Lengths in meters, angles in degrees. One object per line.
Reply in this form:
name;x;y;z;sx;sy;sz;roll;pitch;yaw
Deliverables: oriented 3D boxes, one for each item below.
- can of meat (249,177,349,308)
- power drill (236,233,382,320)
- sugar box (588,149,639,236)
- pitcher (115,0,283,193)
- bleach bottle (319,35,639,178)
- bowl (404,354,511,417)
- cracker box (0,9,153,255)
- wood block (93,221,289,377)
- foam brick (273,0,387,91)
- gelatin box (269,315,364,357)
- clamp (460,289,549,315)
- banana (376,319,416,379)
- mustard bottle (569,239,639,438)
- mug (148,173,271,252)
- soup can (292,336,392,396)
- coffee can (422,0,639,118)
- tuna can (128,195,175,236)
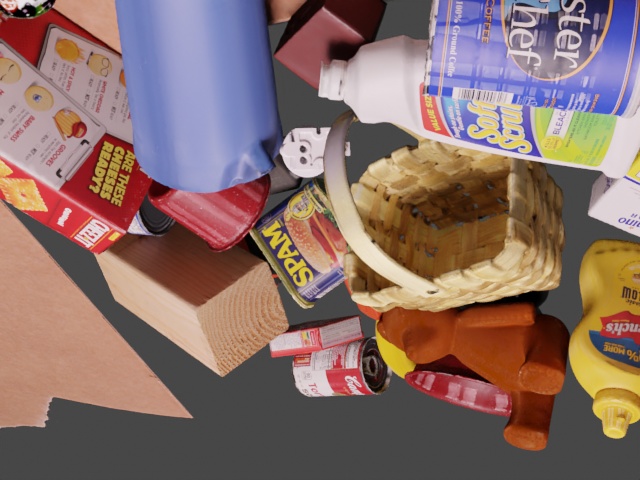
can of meat;-0.007;0.001;1.040;0.084;0.057;0.102;-36;79;12
power drill;-0.020;0.040;1.151;0.188;0.057;0.184;4;142;20
sugar box;0.303;-0.063;0.873;0.093;0.048;0.176;23;148;-5
pitcher;-0.109;-0.170;0.866;0.149;0.145;0.243;2;139;3
bleach bottle;0.124;-0.109;0.834;0.251;0.068;0.103;5;142;-1
bowl;0.178;0.149;1.185;0.162;0.055;0.162;16;163;5
cracker box;-0.247;-0.111;0.964;0.213;0.164;0.072;34;144;-19
wood block;-0.137;0.044;1.098;0.206;0.090;0.090;27;144;45
foam brick;0.008;-0.170;0.862;0.051;0.053;0.078;33;142;-18
gelatin box;-0.004;0.108;1.219;0.073;0.089;0.030;-11;90;36
clamp;0.202;0.062;1.093;0.120;0.039;0.171;15;149;5
banana;0.096;0.106;1.203;0.069;0.037;0.198;17;145;7
mustard bottle;0.276;0.092;0.964;0.096;0.191;0.058;18;145;1
mug;-0.113;-0.049;1.007;0.081;0.093;0.117;35;166;-30
soup can;0.025;0.151;1.271;0.102;0.068;0.068;-8;137;34
coffee can;0.144;-0.140;0.713;0.140;0.102;0.103;7;144;6
tuna can;-0.176;-0.048;1.084;0.034;0.086;0.086;4;142;23
